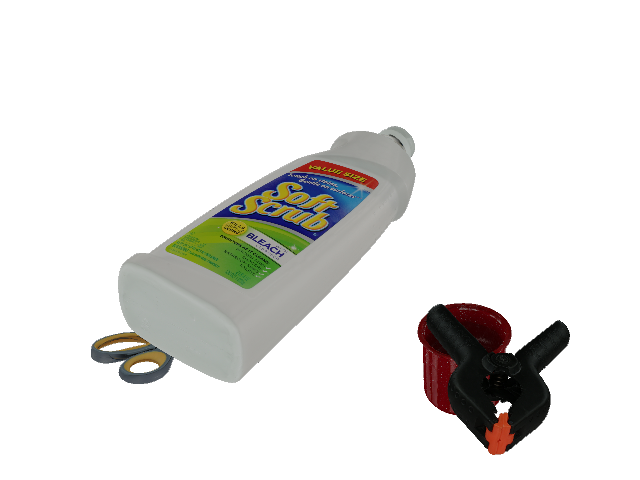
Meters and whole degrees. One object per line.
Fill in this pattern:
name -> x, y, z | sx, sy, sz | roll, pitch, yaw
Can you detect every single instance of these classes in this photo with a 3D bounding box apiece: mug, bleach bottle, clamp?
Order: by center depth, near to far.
bleach bottle -> -0.017, -0.012, 0.729 | 0.103, 0.068, 0.250 | 26, 46, 23
clamp -> 0.152, 0.106, 0.852 | 0.120, 0.039, 0.171 | -2, 32, 0
mug -> 0.153, 0.117, 1.091 | 0.093, 0.081, 0.117 | 19, 40, 32

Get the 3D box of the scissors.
scissors -> -0.145, 0.116, 1.156 | 0.201, 0.016, 0.096 | -6, 29, -23
